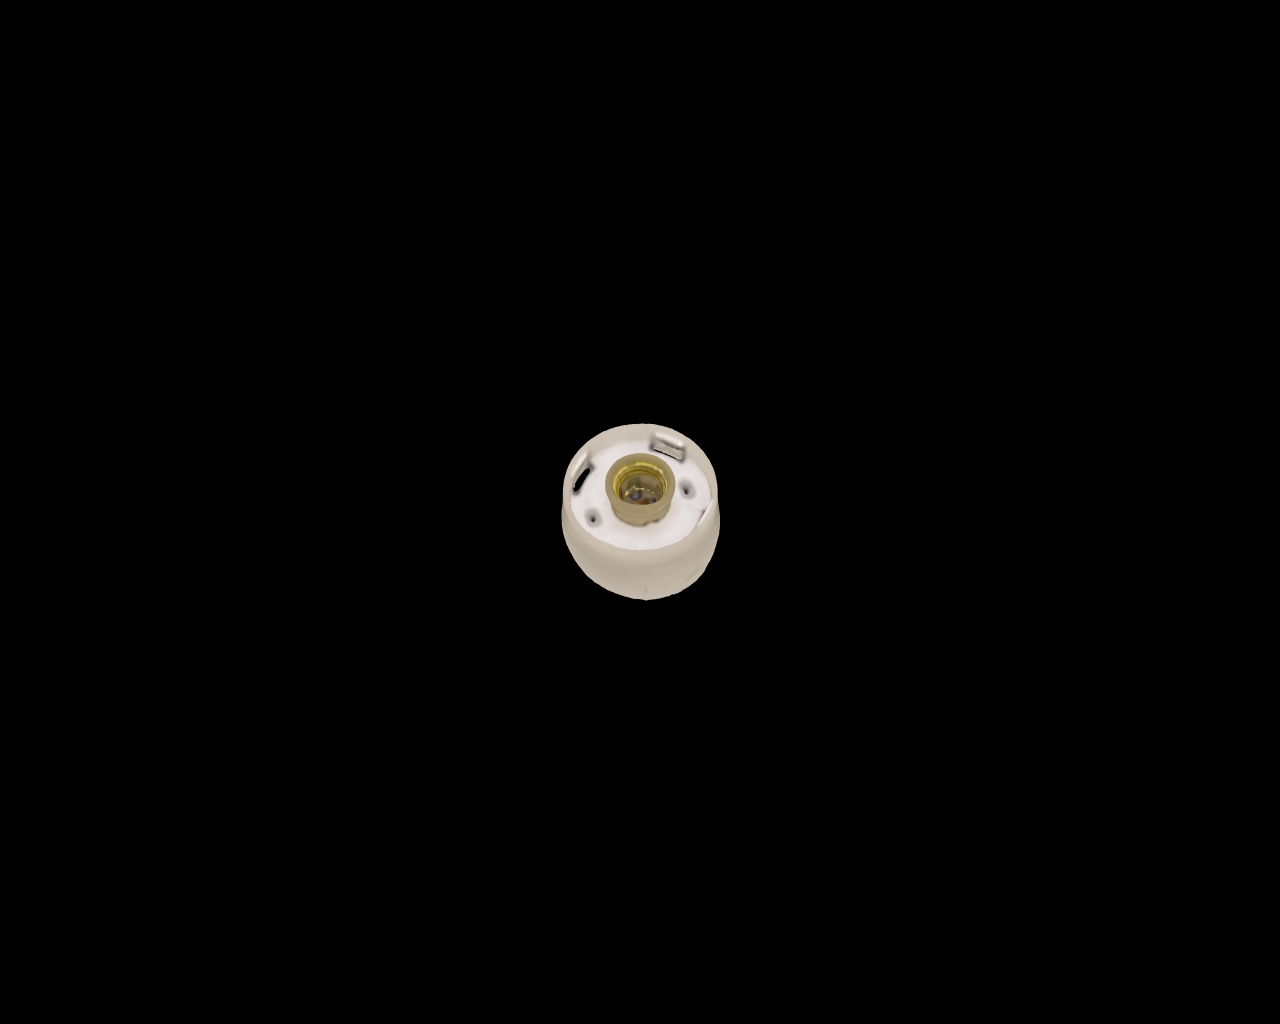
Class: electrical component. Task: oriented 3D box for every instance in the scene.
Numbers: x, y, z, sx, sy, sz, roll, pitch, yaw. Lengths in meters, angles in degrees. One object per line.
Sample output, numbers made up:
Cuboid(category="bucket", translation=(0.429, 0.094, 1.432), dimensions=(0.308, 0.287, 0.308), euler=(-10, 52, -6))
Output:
Cuboid(category="electrical component", translation=(0.001, -0.003, 0.650), dimensions=(0.099, 0.099, 0.064), euler=(0, -29, 0))
